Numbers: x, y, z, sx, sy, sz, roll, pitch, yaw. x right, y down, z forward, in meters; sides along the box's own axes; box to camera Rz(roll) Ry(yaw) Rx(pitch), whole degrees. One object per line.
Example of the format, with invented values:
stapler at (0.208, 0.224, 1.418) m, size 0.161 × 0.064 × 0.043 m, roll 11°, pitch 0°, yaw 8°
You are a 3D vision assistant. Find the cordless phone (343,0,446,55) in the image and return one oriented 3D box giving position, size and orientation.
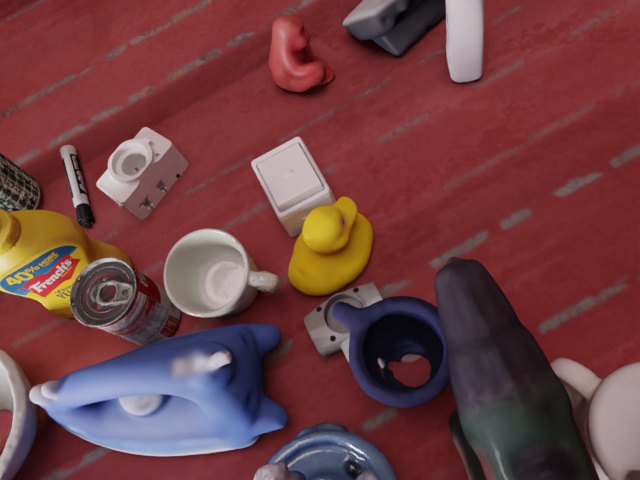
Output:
cordless phone at (0.085, -0.313, 0.628) m, size 0.094 × 0.185 × 0.148 m, roll 38°, pitch 80°, yaw 24°

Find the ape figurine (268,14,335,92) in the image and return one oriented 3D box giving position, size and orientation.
ape figurine at (-0.029, -0.223, 0.668) m, size 0.076 × 0.092 × 0.078 m, roll -9°, pitch 66°, yaw 9°

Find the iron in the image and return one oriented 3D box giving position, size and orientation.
iron at (-0.166, 0.136, 0.522) m, size 0.258 × 0.142 × 0.118 m, roll -12°, pitch 66°, yaw 8°

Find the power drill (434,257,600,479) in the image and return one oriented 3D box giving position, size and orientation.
power drill at (0.138, 0.144, 0.411) m, size 0.075 × 0.209 × 0.229 m, roll -22°, pitch 65°, yaw 4°

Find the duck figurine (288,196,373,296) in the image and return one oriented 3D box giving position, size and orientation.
duck figurine at (0.005, 0.002, 0.569) m, size 0.077 × 0.086 × 0.104 m, roll 37°, pitch 80°, yaw 24°

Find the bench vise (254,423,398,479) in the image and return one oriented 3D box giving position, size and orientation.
bench vise at (0.018, 0.223, 0.400) m, size 0.121 × 0.220 × 0.207 m, roll -35°, pitch 64°, yaw -3°

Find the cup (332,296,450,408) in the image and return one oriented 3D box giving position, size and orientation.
cup at (0.065, 0.099, 0.510) m, size 0.117 × 0.095 × 0.092 m, roll 29°, pitch 77°, yaw 22°

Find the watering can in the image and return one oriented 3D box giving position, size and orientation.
watering can at (0.244, 0.139, 0.397) m, size 0.172 × 0.194 × 0.101 m, roll 13°, pitch 71°, yaw 18°

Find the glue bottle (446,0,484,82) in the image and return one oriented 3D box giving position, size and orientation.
glue bottle at (0.148, -0.245, 0.591) m, size 0.037 × 0.173 × 0.078 m, roll -9°, pitch 66°, yaw 10°

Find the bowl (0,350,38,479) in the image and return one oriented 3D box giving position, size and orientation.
bowl at (-0.350, 0.193, 0.578) m, size 0.167 × 0.075 × 0.167 m, roll -5°, pitch 67°, yaw 11°
